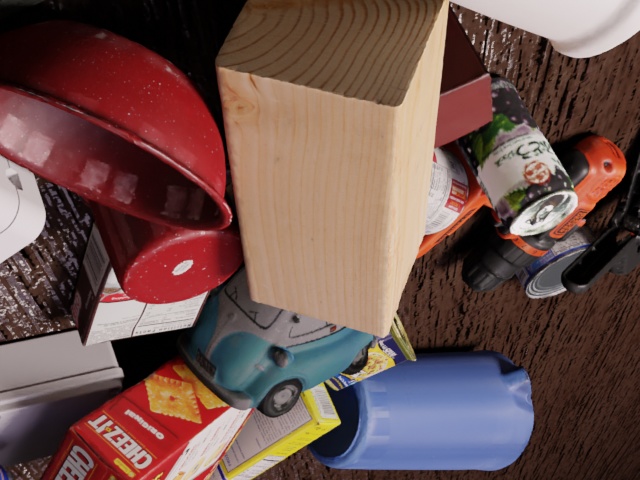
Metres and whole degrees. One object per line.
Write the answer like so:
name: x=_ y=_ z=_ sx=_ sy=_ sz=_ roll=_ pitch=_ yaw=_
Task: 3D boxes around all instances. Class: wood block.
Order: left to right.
wood block: x=0.010 y=-0.044 z=0.580 sx=0.091 sy=0.090 sz=0.206 roll=16 pitch=147 yaw=12

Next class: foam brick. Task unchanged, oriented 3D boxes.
foam brick: x=0.064 y=-0.102 z=0.636 sx=0.051 sy=0.078 sz=0.053 roll=-23 pitch=152 yaw=-1

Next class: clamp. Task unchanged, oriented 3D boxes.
clamp: x=0.279 y=-0.008 z=0.975 sx=0.164 sy=0.036 sz=0.209 roll=-57 pitch=155 yaw=-2

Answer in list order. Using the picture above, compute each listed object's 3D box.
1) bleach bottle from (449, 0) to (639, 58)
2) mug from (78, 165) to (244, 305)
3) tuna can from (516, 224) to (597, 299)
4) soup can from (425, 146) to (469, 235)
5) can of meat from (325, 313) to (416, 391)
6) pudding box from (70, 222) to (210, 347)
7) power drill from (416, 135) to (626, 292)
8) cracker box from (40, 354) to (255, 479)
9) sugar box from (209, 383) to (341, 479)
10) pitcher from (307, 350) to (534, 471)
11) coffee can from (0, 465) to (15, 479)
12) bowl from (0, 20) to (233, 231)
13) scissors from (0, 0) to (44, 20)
bleach bottle: x=0.034 y=-0.157 z=0.462 sx=0.250 sy=0.102 sz=0.068 roll=9 pitch=161 yaw=-28
mug: x=-0.084 y=-0.016 z=0.662 sx=0.117 sy=0.081 sz=0.093 roll=-11 pitch=150 yaw=-25
tuna can: x=0.231 y=0.020 z=1.036 sx=0.086 sy=0.034 sz=0.086 roll=-19 pitch=152 yaw=-11
soup can: x=0.052 y=-0.044 z=0.739 sx=0.069 sy=0.068 sz=0.102 roll=-37 pitch=151 yaw=22
can of meat: x=0.034 y=0.092 z=0.978 sx=0.084 sy=0.057 sz=0.102 roll=-25 pitch=152 yaw=5
pudding box: x=-0.122 y=0.027 z=0.756 sx=0.089 sy=0.039 sz=0.114 roll=-9 pitch=150 yaw=-29
power drill: x=0.137 y=-0.020 z=0.867 sx=0.187 sy=0.057 sz=0.185 roll=1 pitch=140 yaw=-45
cracker box: x=-0.140 y=0.174 z=0.851 sx=0.164 sy=0.072 sz=0.213 roll=-57 pitch=166 yaw=29
sugar box: x=-0.075 y=0.173 z=0.992 sx=0.176 sy=0.093 sz=0.048 roll=-36 pitch=152 yaw=21
pitcher: x=0.094 y=0.186 z=1.122 sx=0.242 sy=0.145 sz=0.149 roll=7 pitch=97 yaw=-40
coffee can: x=-0.298 y=0.170 z=0.741 sx=0.103 sy=0.103 sz=0.140 roll=-32 pitch=127 yaw=14
bowl: x=-0.109 y=-0.063 z=0.536 sx=0.162 sy=0.055 sz=0.162 roll=20 pitch=167 yaw=5
scissors: x=-0.107 y=-0.142 z=0.494 sx=0.201 sy=0.016 sz=0.096 roll=-17 pitch=150 yaw=-15
